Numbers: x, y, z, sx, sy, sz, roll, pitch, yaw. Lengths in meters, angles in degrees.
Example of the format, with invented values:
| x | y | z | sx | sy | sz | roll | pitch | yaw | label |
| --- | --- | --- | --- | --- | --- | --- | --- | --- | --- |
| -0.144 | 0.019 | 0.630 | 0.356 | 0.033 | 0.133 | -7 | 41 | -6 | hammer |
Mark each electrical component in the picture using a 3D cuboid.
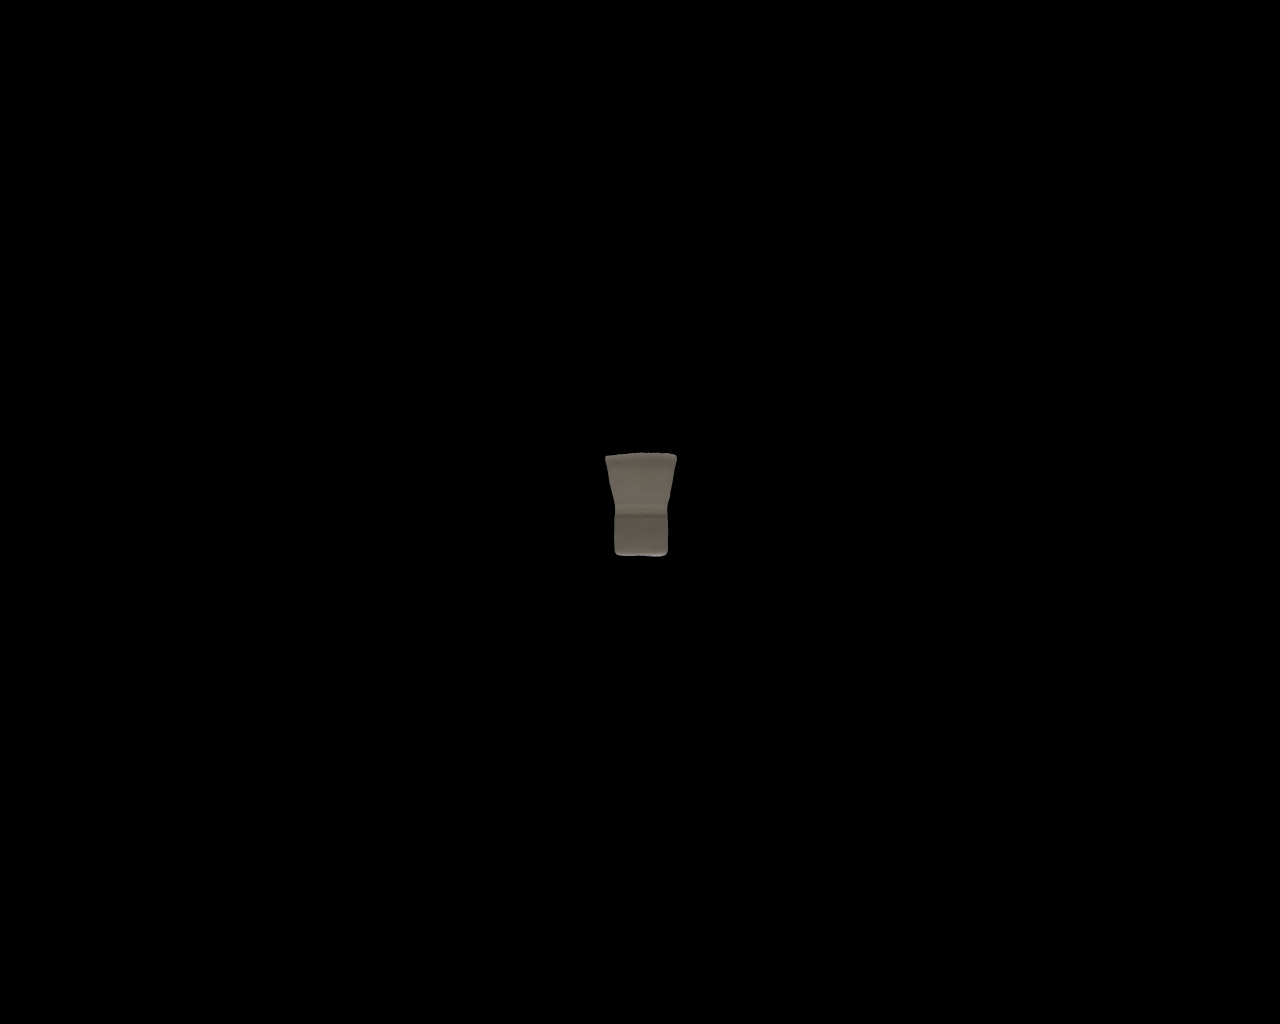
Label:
| x | y | z | sx | sy | sz | roll | pitch | yaw | label |
| --- | --- | --- | --- | --- | --- | --- | --- | --- | --- |
| 0.001 | -0.003 | 0.650 | 0.044 | 0.065 | 0.044 | 0 | -2 | 0 | electrical component |
